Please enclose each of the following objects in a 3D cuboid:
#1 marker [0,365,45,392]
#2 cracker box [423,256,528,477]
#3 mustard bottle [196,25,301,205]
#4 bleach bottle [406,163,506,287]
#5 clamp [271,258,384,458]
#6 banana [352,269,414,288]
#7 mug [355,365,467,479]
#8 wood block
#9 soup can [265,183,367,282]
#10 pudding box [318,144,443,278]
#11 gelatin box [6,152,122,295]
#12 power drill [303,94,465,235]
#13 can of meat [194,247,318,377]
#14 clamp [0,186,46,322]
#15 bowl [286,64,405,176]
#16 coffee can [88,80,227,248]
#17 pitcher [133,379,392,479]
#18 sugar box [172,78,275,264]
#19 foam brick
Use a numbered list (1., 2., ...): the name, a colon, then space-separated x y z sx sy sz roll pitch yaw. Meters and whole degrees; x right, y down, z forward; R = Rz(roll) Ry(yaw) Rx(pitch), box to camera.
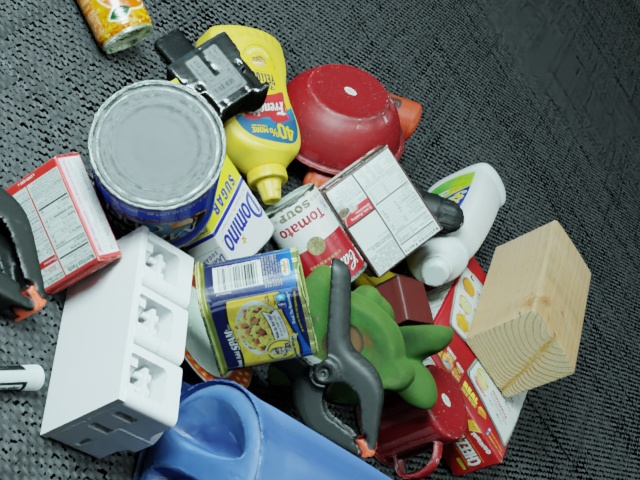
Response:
1. marker: -0.243 0.095 0.731 0.120 0.020 0.020 8 61 -52
2. cracker box: 0.165 0.139 1.226 0.164 0.072 0.213 57 32 -12
3. mustard bottle: -0.068 -0.125 1.099 0.096 0.058 0.191 7 62 -41
4. bleach bottle: 0.160 -0.012 1.268 0.068 0.103 0.250 60 23 -13
5. clamp: -0.006 0.113 0.929 0.039 0.120 0.171 8 62 -74
6. banana: 0.046 0.028 1.175 0.197 0.037 0.070 33 24 -41
7. mug: 0.096 0.187 1.084 0.093 0.082 0.117 34 42 -38
8. wood block: 0.247 0.076 1.236 0.090 0.091 0.205 54 31 -15
9. soup can: -0.007 0.001 1.084 0.102 0.069 0.068 57 33 -10
10. pudding box: 0.061 -0.030 1.119 0.090 0.039 0.113 -36 102 -13
11. gelatin box: -0.199 -0.012 0.819 0.030 0.073 0.089 -19 83 -57
12. power drill: 0.077 -0.092 1.220 0.184 0.057 0.187 17 42 -9
13. can of meat: -0.050 0.058 0.869 0.057 0.084 0.102 -100 179 -48
14. clamp: -0.273 -0.029 0.761 0.210 0.036 0.164 61 33 -5
15. bowl: 0.024 -0.143 1.171 0.162 0.055 0.162 10 46 -11
16. coffee can: -0.131 -0.055 0.855 0.102 0.140 0.103 2 76 -9
17. pitcher: -0.027 0.208 0.868 0.242 0.145 0.149 35 53 -42
18. sugar box: -0.117 -0.055 0.991 0.176 0.048 0.093 55 33 -11
19. foam brick: 0.072 0.078 1.133 0.052 0.078 0.051 16 53 -49
